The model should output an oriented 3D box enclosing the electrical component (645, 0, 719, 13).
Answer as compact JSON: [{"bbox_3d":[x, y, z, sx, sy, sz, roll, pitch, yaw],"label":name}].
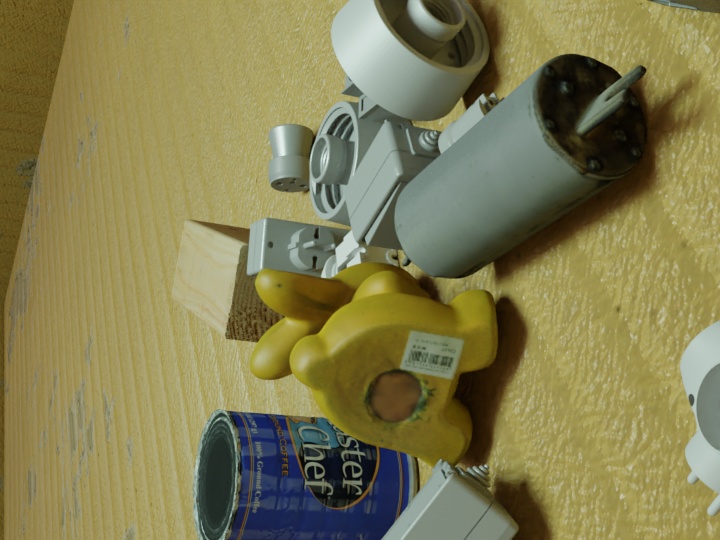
[{"bbox_3d":[0.149,-0.178,0.545,0.047,0.083,0.075,-140,60,-62],"label":"electrical component"}]

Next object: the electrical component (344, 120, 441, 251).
[{"bbox_3d":[0.037,-0.061,0.784,0.096,0.062,0.061,123,145,-44],"label":"electrical component"}]

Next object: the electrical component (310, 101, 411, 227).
[{"bbox_3d":[-0.007,-0.088,0.890,0.108,0.060,0.108,-173,90,-66],"label":"electrical component"}]

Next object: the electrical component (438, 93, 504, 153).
[{"bbox_3d":[0.081,-0.092,0.724,0.046,0.040,0.040,-47,42,45],"label":"electrical component"}]

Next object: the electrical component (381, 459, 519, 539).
[{"bbox_3d":[0.055,0.162,0.649,0.096,0.061,0.061,-52,-2,-2],"label":"electrical component"}]

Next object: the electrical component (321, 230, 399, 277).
[{"bbox_3d":[0.000,0.000,0.870,0.055,0.048,0.066,-42,45,45],"label":"electrical component"}]

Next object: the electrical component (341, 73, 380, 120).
[{"bbox_3d":[0.022,-0.160,0.843,0.042,0.064,0.081,-25,61,61],"label":"electrical component"}]

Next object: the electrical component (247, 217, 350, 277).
[{"bbox_3d":[-0.045,-0.017,0.926,0.076,0.083,0.047,166,110,-64],"label":"electrical component"}]

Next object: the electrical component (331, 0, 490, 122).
[{"bbox_3d":[0.041,-0.166,0.756,0.060,0.108,0.108,-45,43,45],"label":"electrical component"}]

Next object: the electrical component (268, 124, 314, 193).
[{"bbox_3d":[-0.067,-0.108,1.049,0.045,0.045,0.055,147,126,-59],"label":"electrical component"}]

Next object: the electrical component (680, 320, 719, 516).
[{"bbox_3d":[0.170,0.074,0.473,0.077,0.044,0.079,-112,38,-48],"label":"electrical component"}]
